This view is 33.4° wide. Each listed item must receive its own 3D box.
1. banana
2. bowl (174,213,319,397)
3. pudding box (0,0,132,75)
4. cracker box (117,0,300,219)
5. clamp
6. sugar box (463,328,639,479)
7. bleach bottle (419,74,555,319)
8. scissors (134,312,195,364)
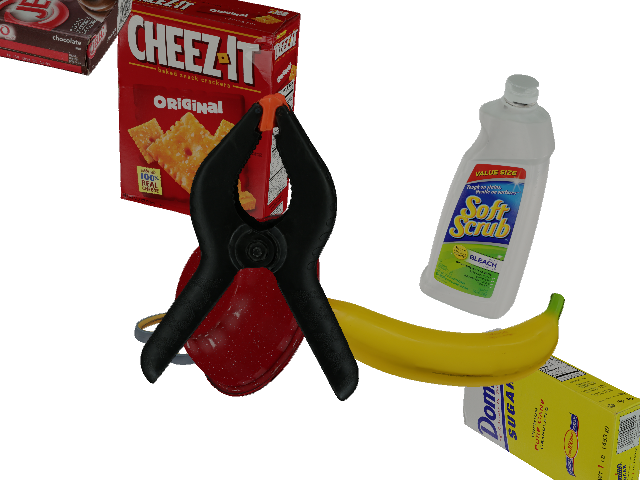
[{"bbox_3d":[0.088,0.072,0.751,0.197,0.037,0.069,1,44,-15],"label":"banana"},{"bbox_3d":[-0.073,0.045,0.887,0.055,0.162,0.162,23,-14,-36],"label":"bowl"},{"bbox_3d":[-0.202,-0.176,0.822,0.090,0.039,0.113,13,36,2],"label":"pudding box"},{"bbox_3d":[-0.113,-0.127,1.044,0.164,0.214,0.072,14,33,15],"label":"cracker box"},{"bbox_3d":[-0.043,0.008,0.579,0.120,0.171,0.039,-4,9,-4],"label":"clamp"},{"bbox_3d":[0.197,0.150,0.927,0.048,0.093,0.176,-11,22,-35],"label":"sugar box"},{"bbox_3d":[0.166,-0.046,1.046,0.103,0.251,0.068,22,38,21],"label":"bleach bottle"},{"bbox_3d":[-0.097,0.094,1.149,0.201,0.016,0.096,-6,30,-22],"label":"scissors"}]
